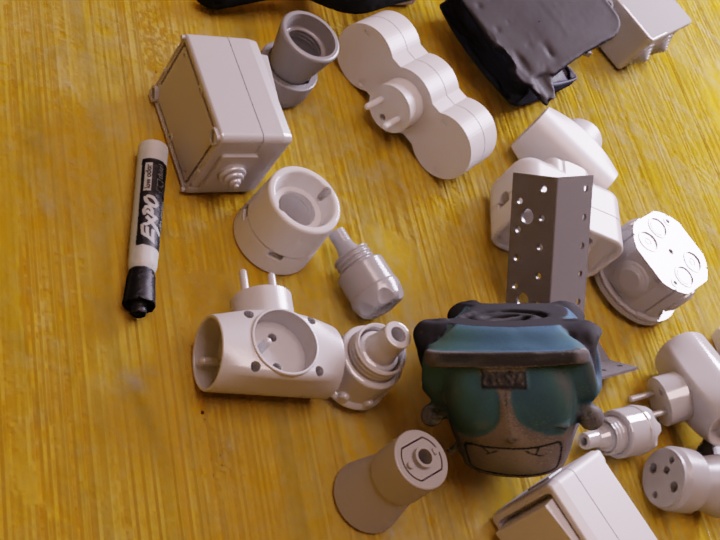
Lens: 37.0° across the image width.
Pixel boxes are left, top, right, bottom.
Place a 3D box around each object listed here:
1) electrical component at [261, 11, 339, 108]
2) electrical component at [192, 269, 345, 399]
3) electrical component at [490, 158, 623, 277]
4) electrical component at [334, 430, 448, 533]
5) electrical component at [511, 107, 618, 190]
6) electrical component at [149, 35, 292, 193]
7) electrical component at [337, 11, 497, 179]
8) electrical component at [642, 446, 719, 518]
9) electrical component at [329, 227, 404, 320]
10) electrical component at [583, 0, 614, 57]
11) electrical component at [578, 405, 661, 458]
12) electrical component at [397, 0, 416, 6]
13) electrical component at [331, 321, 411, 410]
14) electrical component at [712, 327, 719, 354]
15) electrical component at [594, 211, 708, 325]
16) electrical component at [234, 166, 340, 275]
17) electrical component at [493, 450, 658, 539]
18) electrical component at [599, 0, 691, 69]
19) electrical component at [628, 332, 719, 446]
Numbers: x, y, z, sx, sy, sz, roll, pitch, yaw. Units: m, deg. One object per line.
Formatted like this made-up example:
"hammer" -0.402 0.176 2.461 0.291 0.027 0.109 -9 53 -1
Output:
"electrical component" -0.046 -0.145 0.747 0.045 0.055 0.045 18 52 -24
"electrical component" -0.055 0.035 0.625 0.077 0.044 0.079 8 57 -31
"electrical component" 0.147 -0.042 0.809 0.095 0.053 0.059 20 51 -22
"electrical component" 0.019 0.117 0.605 0.044 0.065 0.044 18 52 -24
"electrical component" 0.171 -0.097 0.870 0.077 0.044 0.079 44 46 -1
"electrical component" -0.084 -0.092 0.680 0.061 0.061 0.096 -4 63 -36
"electrical component" 0.032 -0.124 0.788 0.138 0.052 0.074 50 46 5
"electrical component" 0.230 0.146 0.743 0.055 0.045 0.045 13 54 -27
"electrical component" 0.000 0.000 0.694 0.035 0.035 0.061 -19 69 -41
"electrical component" 0.191 -0.236 0.966 0.042 0.064 0.081 11 55 -27
"electrical component" 0.175 0.112 0.736 0.061 0.035 0.035 -5 63 -34
"electrical component" 0.023 -0.271 0.876 0.061 0.061 0.096 -9 66 -38
"electrical component" 0.007 0.052 0.643 0.048 0.062 0.048 18 52 -24
"electrical component" 0.329 0.081 0.851 0.056 0.050 0.089 8 56 -30
"electrical component" 0.225 -0.002 0.837 0.080 0.051 0.080 18 52 -24
"electrical component" -0.045 -0.032 0.676 0.055 0.047 0.055 18 52 -24
"electrical component" 0.135 0.170 0.650 0.061 0.061 0.096 -22 74 -42
"electrical component" 0.254 -0.245 1.026 0.100 0.048 0.099 -30 79 -43
"electrical component" 0.236 0.090 0.781 0.079 0.043 0.077 -15 41 -9
